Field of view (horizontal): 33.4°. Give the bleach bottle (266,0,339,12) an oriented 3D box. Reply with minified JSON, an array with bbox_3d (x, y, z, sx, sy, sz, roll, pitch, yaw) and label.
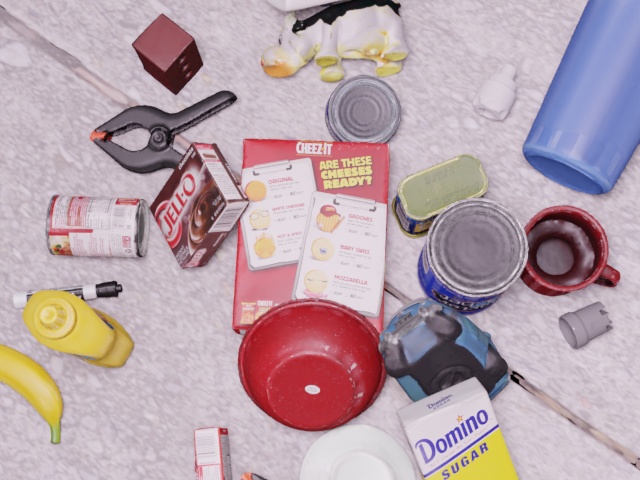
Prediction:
[{"bbox_3d":[0.062,-0.318,1.224,0.250,0.103,0.068,-14,119,-17],"label":"bleach bottle"}]

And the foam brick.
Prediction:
[{"bbox_3d":[-0.173,-0.212,1.220,0.051,0.078,0.053,40,82,10],"label":"foam brick"}]

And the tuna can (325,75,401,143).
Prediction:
[{"bbox_3d":[0.049,-0.144,1.213,0.086,0.034,0.086,0,89,-3],"label":"tuna can"}]

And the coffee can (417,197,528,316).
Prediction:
[{"bbox_3d":[0.158,0.021,1.131,0.103,0.140,0.103,0,78,1],"label":"coffee can"}]

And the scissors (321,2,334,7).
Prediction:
[{"bbox_3d":[0.016,-0.362,1.275,0.096,0.016,0.201,34,82,6],"label":"scissors"}]

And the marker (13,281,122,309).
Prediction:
[{"bbox_3d":[-0.282,0.061,1.199,0.121,0.020,0.020,-7,79,0],"label":"marker"}]

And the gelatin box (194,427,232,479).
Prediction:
[{"bbox_3d":[-0.112,0.244,1.129,0.030,0.073,0.089,-6,79,2],"label":"gelatin box"}]

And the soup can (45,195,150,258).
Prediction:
[{"bbox_3d":[-0.246,-0.015,1.188,0.102,0.068,0.068,2,79,2],"label":"soup can"}]

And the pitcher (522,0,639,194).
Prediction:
[{"bbox_3d":[0.331,-0.172,1.179,0.149,0.145,0.243,26,84,19],"label":"pitcher"}]

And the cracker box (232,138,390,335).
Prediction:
[{"bbox_3d":[-0.008,0.001,1.176,0.164,0.072,0.213,2,78,1],"label":"cracker box"}]

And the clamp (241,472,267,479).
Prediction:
[{"bbox_3d":[-0.039,0.347,1.123,0.164,0.036,0.210,-33,81,-10],"label":"clamp"}]

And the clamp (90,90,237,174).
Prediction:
[{"bbox_3d":[-0.174,-0.124,1.222,0.171,0.039,0.120,12,79,4],"label":"clamp"}]

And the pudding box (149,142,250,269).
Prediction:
[{"bbox_3d":[-0.133,-0.037,1.164,0.114,0.039,0.090,-50,60,33],"label":"pudding box"}]

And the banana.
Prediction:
[{"bbox_3d":[-0.358,0.148,1.175,0.198,0.037,0.069,29,80,7],"label":"banana"}]

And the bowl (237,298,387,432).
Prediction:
[{"bbox_3d":[-0.009,0.144,1.114,0.162,0.055,0.162,1,115,1],"label":"bowl"}]

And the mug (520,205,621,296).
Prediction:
[{"bbox_3d":[0.269,0.021,1.157,0.117,0.081,0.093,23,80,6],"label":"mug"}]

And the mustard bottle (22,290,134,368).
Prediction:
[{"bbox_3d":[-0.256,0.090,1.104,0.096,0.191,0.058,29,81,7],"label":"mustard bottle"}]

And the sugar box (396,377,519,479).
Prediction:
[{"bbox_3d":[0.152,0.239,1.099,0.093,0.048,0.176,-23,109,-2],"label":"sugar box"}]

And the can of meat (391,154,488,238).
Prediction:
[{"bbox_3d":[0.132,-0.049,1.174,0.102,0.084,0.057,-23,79,-3],"label":"can of meat"}]
